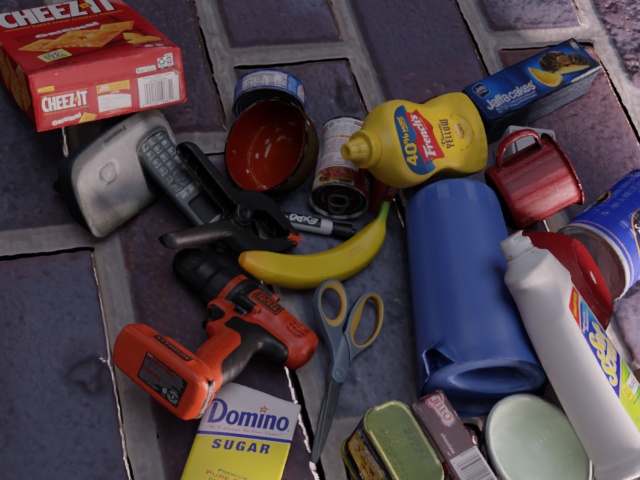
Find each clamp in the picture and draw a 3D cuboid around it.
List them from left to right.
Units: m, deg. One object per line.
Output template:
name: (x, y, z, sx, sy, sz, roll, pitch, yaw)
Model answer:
clamp: (-0.097, -0.017, 1.134, 0.171, 0.039, 0.120, 31, 64, -26)

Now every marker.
marker: (-0.018, -0.019, 1.205, 0.121, 0.020, 0.020, 11, 57, -8)

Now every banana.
banana: (0.001, 0.018, 1.163, 0.197, 0.037, 0.069, -21, 96, -31)

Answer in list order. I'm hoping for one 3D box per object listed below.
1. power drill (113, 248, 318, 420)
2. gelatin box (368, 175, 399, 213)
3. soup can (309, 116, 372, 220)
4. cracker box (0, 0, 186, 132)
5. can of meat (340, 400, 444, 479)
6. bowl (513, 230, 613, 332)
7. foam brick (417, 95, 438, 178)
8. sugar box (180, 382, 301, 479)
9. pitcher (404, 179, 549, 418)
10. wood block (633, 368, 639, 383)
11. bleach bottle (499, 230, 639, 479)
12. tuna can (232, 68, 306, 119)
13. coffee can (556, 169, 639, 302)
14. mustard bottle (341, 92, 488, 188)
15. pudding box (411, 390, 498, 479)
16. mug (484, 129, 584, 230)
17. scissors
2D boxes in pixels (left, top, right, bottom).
power drill: (-0.115, 0.087, 1.057, 0.184, 0.057, 0.187, 34, 34, 18)
gelatin box: (0.078, -0.085, 1.238, 0.030, 0.073, 0.089, 13, 57, -7)
soup can: (0.027, -0.084, 1.228, 0.068, 0.069, 0.102, 13, 56, -7)
cracker box: (-0.262, -0.200, 1.167, 0.164, 0.072, 0.214, -16, 34, -23)
can of meat: (0.071, 0.217, 1.043, 0.057, 0.084, 0.102, -20, 66, -24)
bowl: (0.272, 0.051, 1.160, 0.162, 0.055, 0.162, 45, 29, -34)
foam brick: (0.138, -0.125, 1.292, 0.051, 0.053, 0.078, -26, 67, -27)
sugar box: (-0.085, 0.227, 1.020, 0.093, 0.048, 0.176, 18, 57, -3)
pitcher: (0.164, 0.062, 1.148, 0.145, 0.149, 0.243, -5, 56, 0)
wood block: (0.383, 0.147, 1.093, 0.090, 0.206, 0.091, -28, 69, -28)
bleach bottle: (0.248, 0.107, 1.046, 0.251, 0.068, 0.102, 59, 32, 1)
tuna can: (-0.059, -0.160, 1.242, 0.086, 0.086, 0.033, 9, 55, -9)
coffee can: (0.352, -0.006, 1.243, 0.140, 0.103, 0.103, -35, 73, -30)
mustard bottle: (0.099, -0.107, 1.172, 0.191, 0.058, 0.096, -12, 87, -39)
pudding box: (0.127, 0.214, 1.054, 0.039, 0.090, 0.113, -24, 68, -14)
mug: (0.235, -0.071, 1.201, 0.081, 0.117, 0.093, -28, 33, 0)
scissors: (0.006, 0.123, 1.112, 0.096, 0.016, 0.201, 42, 56, -14)
